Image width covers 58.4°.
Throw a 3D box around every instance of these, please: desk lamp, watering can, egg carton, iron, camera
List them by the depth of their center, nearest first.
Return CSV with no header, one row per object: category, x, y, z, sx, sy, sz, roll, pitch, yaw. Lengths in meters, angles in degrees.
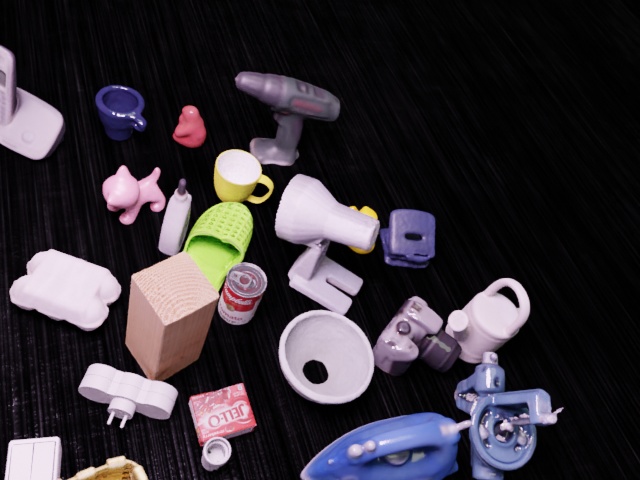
iron,0.108,0.324,0.883,0.259,0.141,0.118,-3,56,-24
egg carton,-0.402,0.081,0.914,0.150,0.069,0.107,20,50,-6
desk lamp,0.010,0.004,1.041,0.203,0.213,0.118,31,49,3
camera,0.186,0.186,1.046,0.136,0.100,0.143,37,50,8
watering can,0.316,0.148,1.065,0.173,0.194,0.100,-28,68,-35

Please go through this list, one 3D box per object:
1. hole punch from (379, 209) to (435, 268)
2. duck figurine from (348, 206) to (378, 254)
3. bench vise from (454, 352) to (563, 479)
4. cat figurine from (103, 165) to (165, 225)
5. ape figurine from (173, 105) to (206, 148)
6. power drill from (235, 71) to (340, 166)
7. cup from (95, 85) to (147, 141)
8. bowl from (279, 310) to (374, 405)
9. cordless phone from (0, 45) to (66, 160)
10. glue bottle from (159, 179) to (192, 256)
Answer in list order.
hole punch,0.190,-0.002,1.197,0.109,0.091,0.101,5,53,-18
duck figurine,0.087,-0.035,1.185,0.078,0.086,0.104,-10,59,-27
bench vise,0.297,0.274,0.945,0.122,0.219,0.207,-3,56,-23
cat figurine,-0.340,-0.091,1.037,0.067,0.117,0.128,44,51,14
ape figurine,-0.272,-0.243,1.197,0.076,0.092,0.078,41,51,11
power drill,-0.081,-0.254,1.204,0.230,0.208,0.075,-1,55,-22
cup,-0.390,-0.238,1.144,0.117,0.095,0.092,41,51,11
bowl,0.003,0.209,0.974,0.168,0.074,0.167,11,51,-14
cordless phone,-0.539,-0.248,1.033,0.147,0.185,0.094,27,49,0
glue bottle,-0.249,-0.048,1.004,0.037,0.173,0.078,19,50,-7
